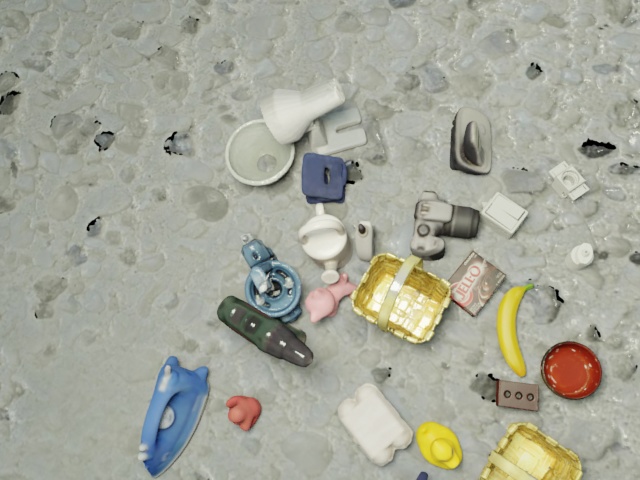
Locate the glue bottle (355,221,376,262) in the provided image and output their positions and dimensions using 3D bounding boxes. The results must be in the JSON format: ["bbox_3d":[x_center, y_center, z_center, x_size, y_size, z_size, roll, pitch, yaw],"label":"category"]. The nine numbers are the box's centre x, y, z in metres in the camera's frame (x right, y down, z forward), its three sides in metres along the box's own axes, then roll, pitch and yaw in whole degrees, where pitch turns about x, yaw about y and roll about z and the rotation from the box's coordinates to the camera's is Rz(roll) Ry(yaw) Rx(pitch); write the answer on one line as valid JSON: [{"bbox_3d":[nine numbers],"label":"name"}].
[{"bbox_3d":[0.095,-0.007,1.217,0.037,0.173,0.078,4,76,11],"label":"glue bottle"}]

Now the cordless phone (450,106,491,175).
[{"bbox_3d":[0.329,-0.232,1.231,0.094,0.185,0.147,-1,75,9],"label":"cordless phone"}]

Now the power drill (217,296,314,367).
[{"bbox_3d":[-0.096,0.195,1.178,0.229,0.208,0.076,28,82,15],"label":"power drill"}]

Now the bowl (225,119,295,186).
[{"bbox_3d":[-0.135,-0.197,1.356,0.167,0.075,0.167,-2,75,9],"label":"bowl"}]

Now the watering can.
[{"bbox_3d":[0.013,0.004,1.217,0.101,0.194,0.172,-32,73,0],"label":"watering can"}]

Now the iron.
[{"bbox_3d":[-0.330,0.379,1.204,0.118,0.141,0.258,14,78,13],"label":"iron"}]

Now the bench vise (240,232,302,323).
[{"bbox_3d":[-0.129,0.076,1.208,0.207,0.220,0.121,41,85,17],"label":"bench vise"}]

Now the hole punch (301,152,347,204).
[{"bbox_3d":[0.011,-0.143,1.310,0.101,0.091,0.109,-1,75,9],"label":"hole punch"}]

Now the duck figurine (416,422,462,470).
[{"bbox_3d":[0.236,0.409,1.132,0.077,0.086,0.104,-43,73,-3],"label":"duck figurine"}]

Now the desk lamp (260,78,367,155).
[{"bbox_3d":[-0.012,-0.276,1.284,0.203,0.214,0.118,-16,73,5],"label":"desk lamp"}]

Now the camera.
[{"bbox_3d":[0.269,-0.030,1.233,0.136,0.101,0.143,8,77,11],"label":"camera"}]

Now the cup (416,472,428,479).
[{"bbox_3d":[0.175,0.500,1.113,0.091,0.095,0.118,29,82,15],"label":"cup"}]

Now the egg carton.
[{"bbox_3d":[0.110,0.376,1.169,0.107,0.069,0.150,-41,73,-3],"label":"egg carton"}]

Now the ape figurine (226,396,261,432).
[{"bbox_3d":[-0.167,0.365,1.206,0.076,0.092,0.078,-17,73,5],"label":"ape figurine"}]

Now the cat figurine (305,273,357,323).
[{"bbox_3d":[0.018,0.120,1.226,0.128,0.118,0.067,-44,73,-4],"label":"cat figurine"}]
